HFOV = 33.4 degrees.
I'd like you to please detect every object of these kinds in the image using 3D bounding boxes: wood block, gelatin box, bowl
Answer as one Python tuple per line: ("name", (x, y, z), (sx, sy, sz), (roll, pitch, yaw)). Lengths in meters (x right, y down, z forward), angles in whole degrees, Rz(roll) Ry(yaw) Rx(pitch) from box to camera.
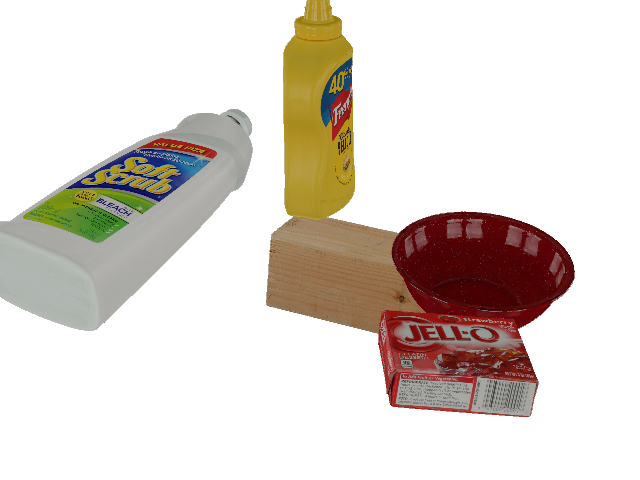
("wood block", (0.053, 0.042, 1.186), (0.206, 0.091, 0.090), (13, 24, 18))
("gelatin box", (0.083, 0.074, 0.661), (0.089, 0.030, 0.073), (5, 25, -4))
("bowl", (0.142, 0.037, 0.956), (0.162, 0.055, 0.162), (2, 32, -2))

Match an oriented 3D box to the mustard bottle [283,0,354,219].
("mustard bottle", (-0.001, -0.122, 0.949), (0.058, 0.192, 0.096), (10, 29, 21))

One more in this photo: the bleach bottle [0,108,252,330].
("bleach bottle", (-0.133, -0.035, 0.809), (0.103, 0.068, 0.250), (19, 40, 20))
